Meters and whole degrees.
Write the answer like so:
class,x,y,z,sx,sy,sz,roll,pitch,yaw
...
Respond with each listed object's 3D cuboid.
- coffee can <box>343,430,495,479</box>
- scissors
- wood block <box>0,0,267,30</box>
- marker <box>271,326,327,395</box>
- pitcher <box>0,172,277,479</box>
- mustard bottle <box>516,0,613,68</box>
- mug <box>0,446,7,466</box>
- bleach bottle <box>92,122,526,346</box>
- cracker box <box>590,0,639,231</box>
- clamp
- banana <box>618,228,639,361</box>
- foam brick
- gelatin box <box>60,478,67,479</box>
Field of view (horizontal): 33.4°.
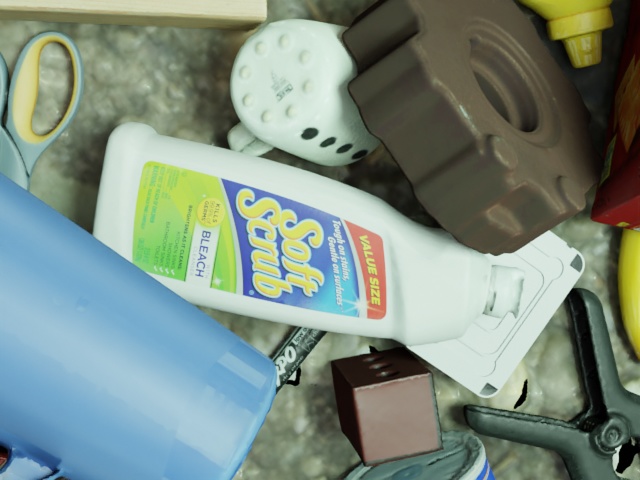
class,x,y,z,sx,sy,sz,roll,pitch,yaw
coffee can,0.082,0.209,0.684,0.102,0.103,0.140,-24,100,-4
scissors,-0.206,-0.038,0.658,0.096,0.016,0.202,20,94,-8
wood block,-0.136,-0.173,0.613,0.206,0.090,0.091,0,97,-8
marker,-0.026,0.085,0.696,0.020,0.020,0.121,39,91,-11
pitcher,-0.153,0.060,0.565,0.242,0.145,0.149,33,106,-7
mustard bottle,0.148,-0.203,0.662,0.096,0.058,0.191,-12,100,5
mug,-0.231,0.128,0.646,0.081,0.093,0.117,-45,137,5
bleach bottle,-0.004,0.001,0.633,0.251,0.068,0.102,10,96,7
cracker box,0.221,-0.117,0.610,0.072,0.164,0.214,11,84,1
clamp,0.178,0.130,0.720,0.120,0.039,0.171,-37,101,-1
banana,0.236,-0.013,0.710,0.069,0.037,0.198,21,94,-9
foam brick,0.042,0.104,0.679,0.053,0.078,0.051,-11,98,-8
gelatin box,-0.118,0.175,0.667,0.089,0.030,0.073,-16,102,36
